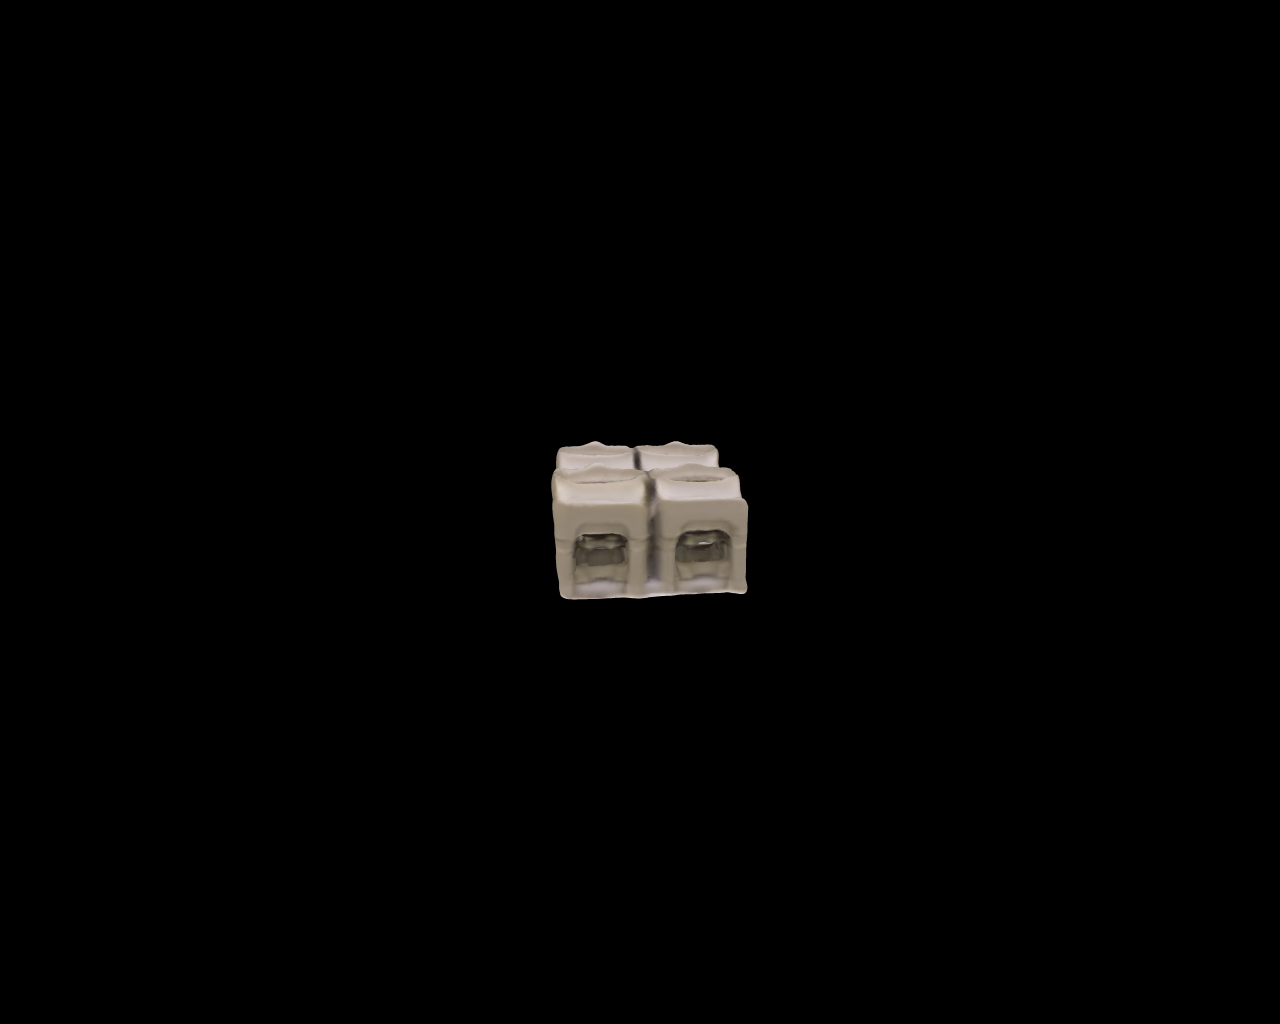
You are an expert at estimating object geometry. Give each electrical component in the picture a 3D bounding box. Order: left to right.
[{"bbox_3d":[0.001,-0.003,0.650,0.105,0.060,0.186,-1,11,-4],"label":"electrical component"}]
